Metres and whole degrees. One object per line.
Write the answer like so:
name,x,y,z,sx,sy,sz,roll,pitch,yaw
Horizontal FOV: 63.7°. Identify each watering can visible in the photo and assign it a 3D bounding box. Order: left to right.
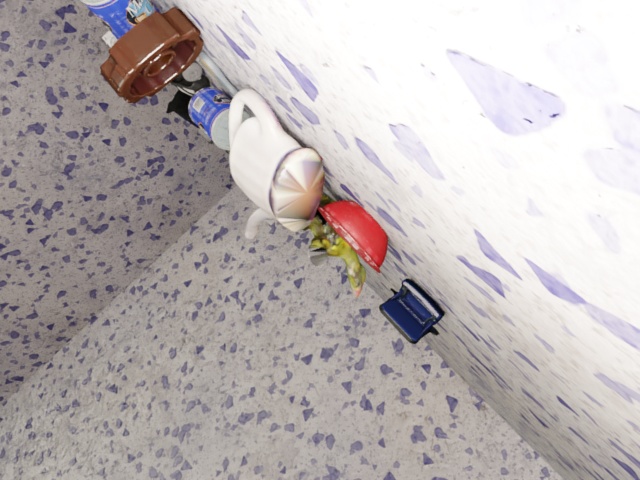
watering can,-0.087,-0.091,0.909,0.227,0.105,0.339,40,145,38

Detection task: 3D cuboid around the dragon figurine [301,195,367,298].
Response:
dragon figurine,0.003,-0.055,1.095,0.408,0.122,0.244,63,-179,-7
